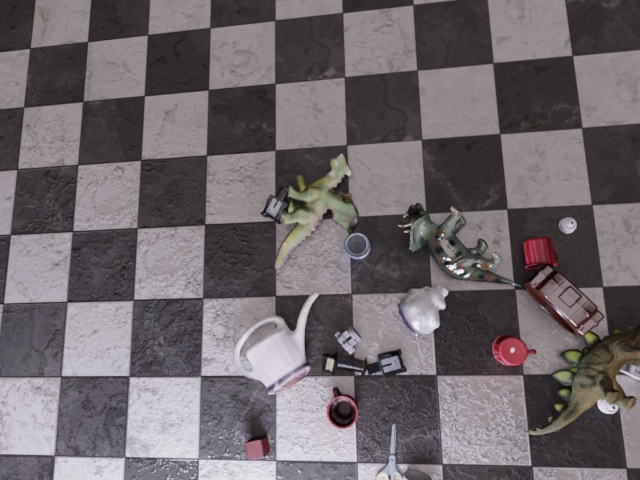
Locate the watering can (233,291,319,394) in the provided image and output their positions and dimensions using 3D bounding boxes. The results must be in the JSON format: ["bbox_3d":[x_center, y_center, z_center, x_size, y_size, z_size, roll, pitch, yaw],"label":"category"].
[{"bbox_3d":[-0.105,0.327,1.595,0.347,0.103,0.226,-34,77,3],"label":"watering can"}]

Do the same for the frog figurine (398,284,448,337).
[{"bbox_3d":[0.320,0.201,1.547,0.158,0.121,0.140,-37,56,13],"label":"frog figurine"}]

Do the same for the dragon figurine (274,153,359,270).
[{"bbox_3d":[0.005,-0.084,1.672,0.243,0.122,0.410,12,90,3],"label":"dragon figurine"}]
